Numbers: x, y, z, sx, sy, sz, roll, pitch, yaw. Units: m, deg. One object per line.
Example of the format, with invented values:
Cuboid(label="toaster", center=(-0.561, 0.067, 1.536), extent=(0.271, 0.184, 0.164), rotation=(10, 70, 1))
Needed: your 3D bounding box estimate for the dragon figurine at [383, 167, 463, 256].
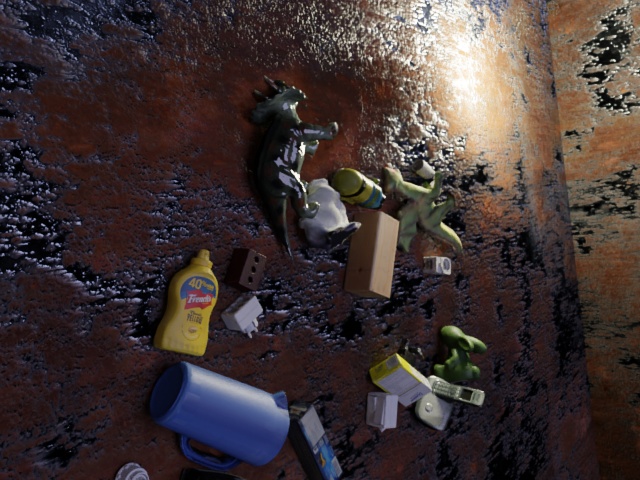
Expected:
Cuboid(label="dragon figurine", center=(0.301, -0.056, 1.554), extent=(0.246, 0.122, 0.405), rotation=(-38, 112, -24))

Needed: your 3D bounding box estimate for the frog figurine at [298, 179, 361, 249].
Cuboid(label="frog figurine", center=(0.004, -0.062, 1.225), extent=(0.139, 0.120, 0.161), rotation=(-25, 66, -32))
